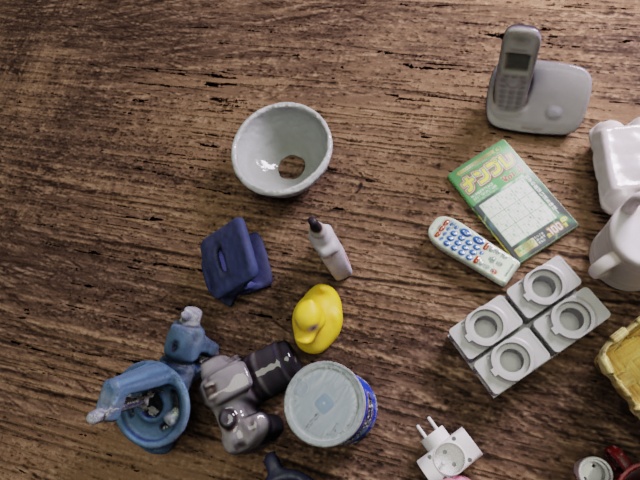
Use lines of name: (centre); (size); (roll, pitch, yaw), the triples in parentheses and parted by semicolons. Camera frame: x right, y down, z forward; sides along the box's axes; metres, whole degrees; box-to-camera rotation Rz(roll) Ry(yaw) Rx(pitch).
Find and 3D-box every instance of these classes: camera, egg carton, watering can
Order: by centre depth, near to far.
watering can: (0.422, -0.011, 0.730); (0.100, 0.194, 0.173); (33, 81, 20)
camera: (-0.090, 0.212, 0.813); (0.137, 0.101, 0.143); (-28, 68, 2)
egg carton: (0.449, -0.106, 0.823); (0.107, 0.069, 0.150); (-5, 71, 10)

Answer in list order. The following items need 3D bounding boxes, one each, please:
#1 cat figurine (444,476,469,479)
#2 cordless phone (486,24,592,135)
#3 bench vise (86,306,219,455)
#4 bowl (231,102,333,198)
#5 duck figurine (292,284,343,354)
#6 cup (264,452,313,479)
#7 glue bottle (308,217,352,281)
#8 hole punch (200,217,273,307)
cat figurine: (0.185, 0.337, 0.703); (0.127, 0.118, 0.067); (26, 79, 19)
cordless phone: (0.321, -0.236, 0.832); (0.147, 0.185, 0.094); (8, 73, 15)
bench vise: (-0.236, 0.187, 0.788); (0.121, 0.220, 0.207); (-1, 71, 12)
bowl: (-0.056, -0.136, 0.938); (0.167, 0.075, 0.167); (-4, 71, 11)
duck figurine: (-0.010, 0.110, 0.838); (0.077, 0.086, 0.104); (13, 75, 16)
cup: (-0.037, 0.340, 0.762); (0.091, 0.095, 0.117); (-28, 68, 2)
glue bottle: (0.008, 0.003, 0.824); (0.037, 0.173, 0.078); (-29, 68, 1)
hole punch: (-0.137, 0.035, 0.888); (0.101, 0.091, 0.108); (-21, 69, 5)
